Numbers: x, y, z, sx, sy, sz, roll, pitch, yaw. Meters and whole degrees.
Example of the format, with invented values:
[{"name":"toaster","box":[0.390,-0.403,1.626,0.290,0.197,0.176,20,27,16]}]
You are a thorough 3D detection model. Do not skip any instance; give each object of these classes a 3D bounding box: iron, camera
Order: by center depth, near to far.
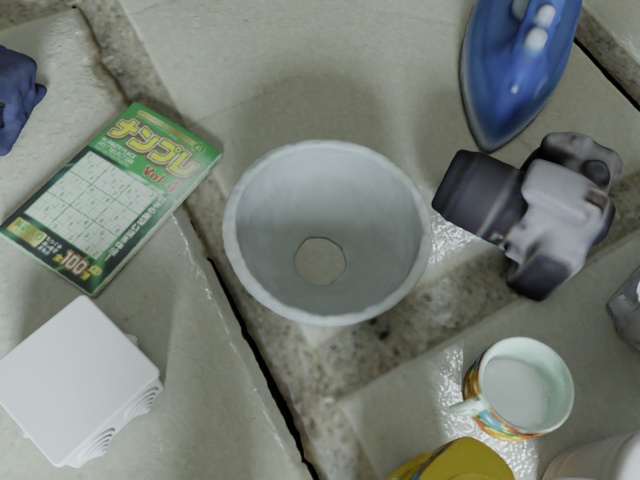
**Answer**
[{"name":"camera","box":[0.180,-0.043,0.506,0.136,0.101,0.143,27,63,8]},{"name":"iron","box":[0.217,-0.225,0.581,0.118,0.141,0.258,19,62,4]}]

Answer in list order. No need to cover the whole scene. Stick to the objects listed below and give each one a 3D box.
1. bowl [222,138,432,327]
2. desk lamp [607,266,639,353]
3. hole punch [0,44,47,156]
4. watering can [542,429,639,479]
[{"name":"bowl","box":[0.004,0.002,0.479,0.167,0.075,0.167,3,63,-5]},{"name":"desk lamp","box":[0.308,0.029,0.418,0.203,0.213,0.117,-40,73,-22]},{"name":"hole punch","box":[-0.320,-0.144,0.511,0.108,0.091,0.101,14,62,1]},{"name":"watering can","box":[0.229,0.163,0.352,0.173,0.194,0.101,-12,64,-12]}]
